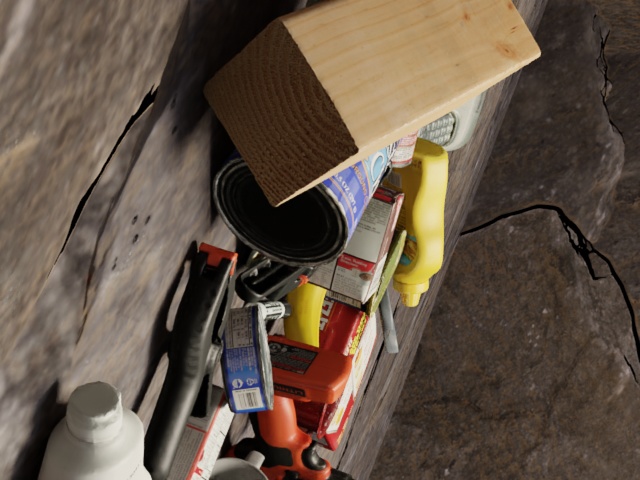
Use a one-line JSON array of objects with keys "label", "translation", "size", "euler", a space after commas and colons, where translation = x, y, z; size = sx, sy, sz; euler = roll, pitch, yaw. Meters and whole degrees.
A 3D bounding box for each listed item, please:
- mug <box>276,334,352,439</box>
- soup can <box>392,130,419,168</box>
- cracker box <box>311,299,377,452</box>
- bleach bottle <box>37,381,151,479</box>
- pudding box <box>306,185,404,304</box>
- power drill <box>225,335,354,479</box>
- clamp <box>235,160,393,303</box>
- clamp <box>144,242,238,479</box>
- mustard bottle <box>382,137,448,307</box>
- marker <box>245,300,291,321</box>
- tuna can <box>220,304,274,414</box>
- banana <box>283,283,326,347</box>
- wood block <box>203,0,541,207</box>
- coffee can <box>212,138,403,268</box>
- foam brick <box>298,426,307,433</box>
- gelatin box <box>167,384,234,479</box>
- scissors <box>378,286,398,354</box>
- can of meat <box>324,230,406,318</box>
[{"label": "mug", "translation": [-0.024, 0.158, 1.102], "size": [0.093, 0.081, 0.117], "euler": [-41, 149, -68]}, {"label": "soup can", "translation": [0.074, -0.135, 1.098], "size": [0.068, 0.068, 0.102], "euler": [-48, 155, -61]}, {"label": "cracker box", "translation": [0.008, 0.147, 1.262], "size": [0.213, 0.072, 0.164], "euler": [74, 35, -69]}, {"label": "bleach bottle", "translation": [-0.137, 0.184, 0.667], "size": [0.102, 0.068, 0.251], "euler": [-57, 161, -52]}, {"label": "pudding box", "translation": [0.021, -0.006, 1.010], "size": [0.039, 0.090, 0.114], "euler": [-46, 154, -62]}, {"label": "power drill", "translation": [-0.010, 0.189, 1.014], "size": [0.057, 0.185, 0.188], "euler": [-54, 151, -53]}, {"label": "clamp", "translation": [-0.006, 0.001, 0.915], "size": [0.164, 0.036, 0.210], "euler": [-44, 174, -7]}, {"label": "clamp", "translation": [-0.090, 0.082, 0.778], "size": [0.120, 0.039, 0.171], "euler": [-76, -176, -79]}, {"label": "mustard bottle", "translation": [0.104, -0.015, 1.201], "size": [0.058, 0.096, 0.192], "euler": [-10, 112, -25]}, {"label": "marker", "translation": [-0.048, 0.066, 0.993], "size": [0.121, 0.020, 0.020], "euler": [10, 100, -79]}, {"label": "tuna can", "translation": [-0.060, 0.096, 0.861], "size": [0.086, 0.034, 0.086], "euler": [-6, 89, -89]}, {"label": "banana", "translation": [0.003, 0.042, 1.074], "size": [0.037, 0.070, 0.197], "euler": [55, 45, -57]}, {"label": "wood block", "translation": [0.039, -0.111, 0.690], "size": [0.205, 0.090, 0.091], "euler": [-31, 180, -42]}, {"label": "coffee can", "translation": [-0.002, -0.065, 0.770], "size": [0.103, 0.103, 0.140], "euler": [96, 18, -49]}, {"label": "foam brick", "translation": [-0.049, 0.248, 1.215], "size": [0.053, 0.051, 0.078], "euler": [-58, 164, -45]}, {"label": "gelatin box", "translation": [-0.102, 0.166, 0.883], "size": [0.073, 0.030, 0.089], "euler": [79, 32, -71]}, {"label": "scissors", "translation": [0.063, 0.028, 1.210], "size": [0.096, 0.016, 0.202], "euler": [76, 3, -76]}, {"label": "can of meat", "translation": [0.035, 0.023, 1.142], "size": [0.057, 0.084, 0.102], "euler": [95, 19, -53]}]
